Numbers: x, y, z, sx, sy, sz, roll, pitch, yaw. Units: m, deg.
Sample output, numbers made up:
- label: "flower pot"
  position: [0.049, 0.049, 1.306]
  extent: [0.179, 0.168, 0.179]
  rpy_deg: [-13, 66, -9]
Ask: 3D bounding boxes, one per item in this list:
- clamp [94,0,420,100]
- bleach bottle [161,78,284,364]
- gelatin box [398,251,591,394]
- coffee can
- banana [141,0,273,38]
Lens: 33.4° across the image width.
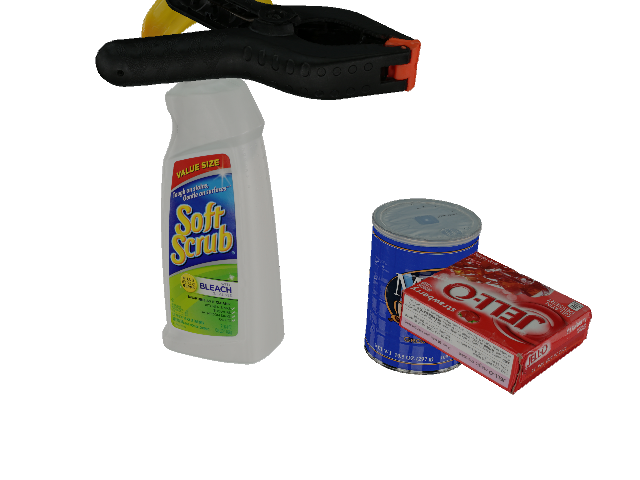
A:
- label: "clamp"
  position: [-0.035, -0.105, 0.588]
  extent: [0.172, 0.039, 0.120]
  rpy_deg: [14, 44, 16]
- label: "bleach bottle"
  position: [-0.086, -0.029, 0.837]
  extent: [0.103, 0.251, 0.068]
  rpy_deg: [8, 26, 26]
- label: "gelatin box"
  position: [0.103, 0.046, 0.636]
  extent: [0.073, 0.030, 0.089]
  rpy_deg: [-24, 40, -39]
- label: "coffee can"
  position: [0.097, 0.043, 1.026]
  extent: [0.103, 0.140, 0.103]
  rpy_deg: [2, 24, -1]
- label: "banana"
  position: [-0.105, -0.218, 1.006]
  extent: [0.070, 0.037, 0.197]
  rpy_deg: [46, 39, 19]
